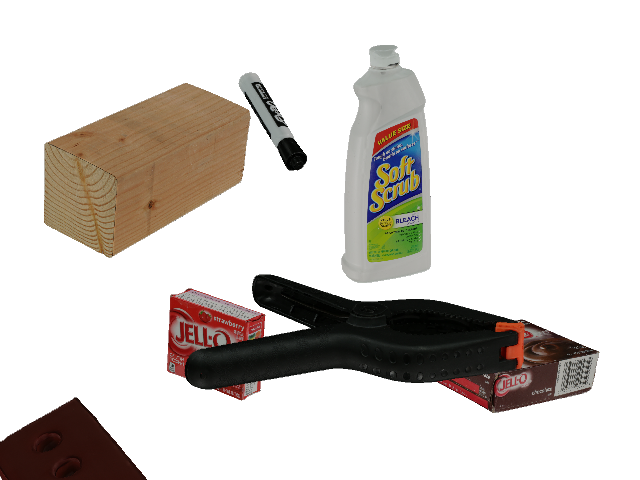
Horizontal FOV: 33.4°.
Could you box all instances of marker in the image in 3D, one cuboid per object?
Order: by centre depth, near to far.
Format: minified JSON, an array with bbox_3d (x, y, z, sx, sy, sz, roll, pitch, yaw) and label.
[{"bbox_3d":[-0.040,-0.098,0.881,0.020,0.020,0.121,0,41,-29],"label":"marker"}]

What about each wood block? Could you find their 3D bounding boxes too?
[{"bbox_3d":[-0.168,-0.076,1.062,0.090,0.091,0.205,25,35,23],"label":"wood block"}]

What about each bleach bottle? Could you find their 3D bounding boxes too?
[{"bbox_3d":[0.067,-0.084,1.156,0.102,0.251,0.068,-10,23,-12],"label":"bleach bottle"}]

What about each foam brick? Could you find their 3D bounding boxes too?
[{"bbox_3d":[-0.119,0.128,0.528,0.052,0.051,0.078,-30,42,-25],"label":"foam brick"}]

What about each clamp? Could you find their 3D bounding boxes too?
[{"bbox_3d":[0.028,0.059,0.714,0.210,0.036,0.164,1,18,6],"label":"clamp"}]

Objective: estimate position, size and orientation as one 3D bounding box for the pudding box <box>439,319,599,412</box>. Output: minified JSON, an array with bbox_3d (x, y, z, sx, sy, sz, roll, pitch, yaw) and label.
[{"bbox_3d":[0.151,0.099,0.860,0.113,0.039,0.090,-4,17,-33],"label":"pudding box"}]

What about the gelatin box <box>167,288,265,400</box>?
[{"bbox_3d":[-0.092,0.089,0.925,0.089,0.073,0.030,16,20,31],"label":"gelatin box"}]
